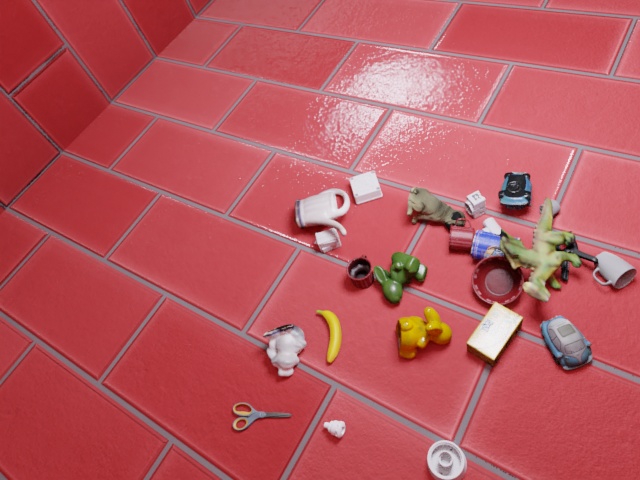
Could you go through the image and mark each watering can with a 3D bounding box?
[{"bbox_3d":[0.006,-0.099,1.975,0.224,0.102,0.355,-14,31,10],"label":"watering can"}]

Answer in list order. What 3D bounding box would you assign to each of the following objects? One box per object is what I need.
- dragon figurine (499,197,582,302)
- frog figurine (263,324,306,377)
[{"bbox_3d":[0.677,0.016,1.630,0.242,0.120,0.420,12,55,-19],"label":"dragon figurine"},{"bbox_3d":[-0.109,0.368,1.726,0.137,0.122,0.160,-17,88,-5],"label":"frog figurine"}]
